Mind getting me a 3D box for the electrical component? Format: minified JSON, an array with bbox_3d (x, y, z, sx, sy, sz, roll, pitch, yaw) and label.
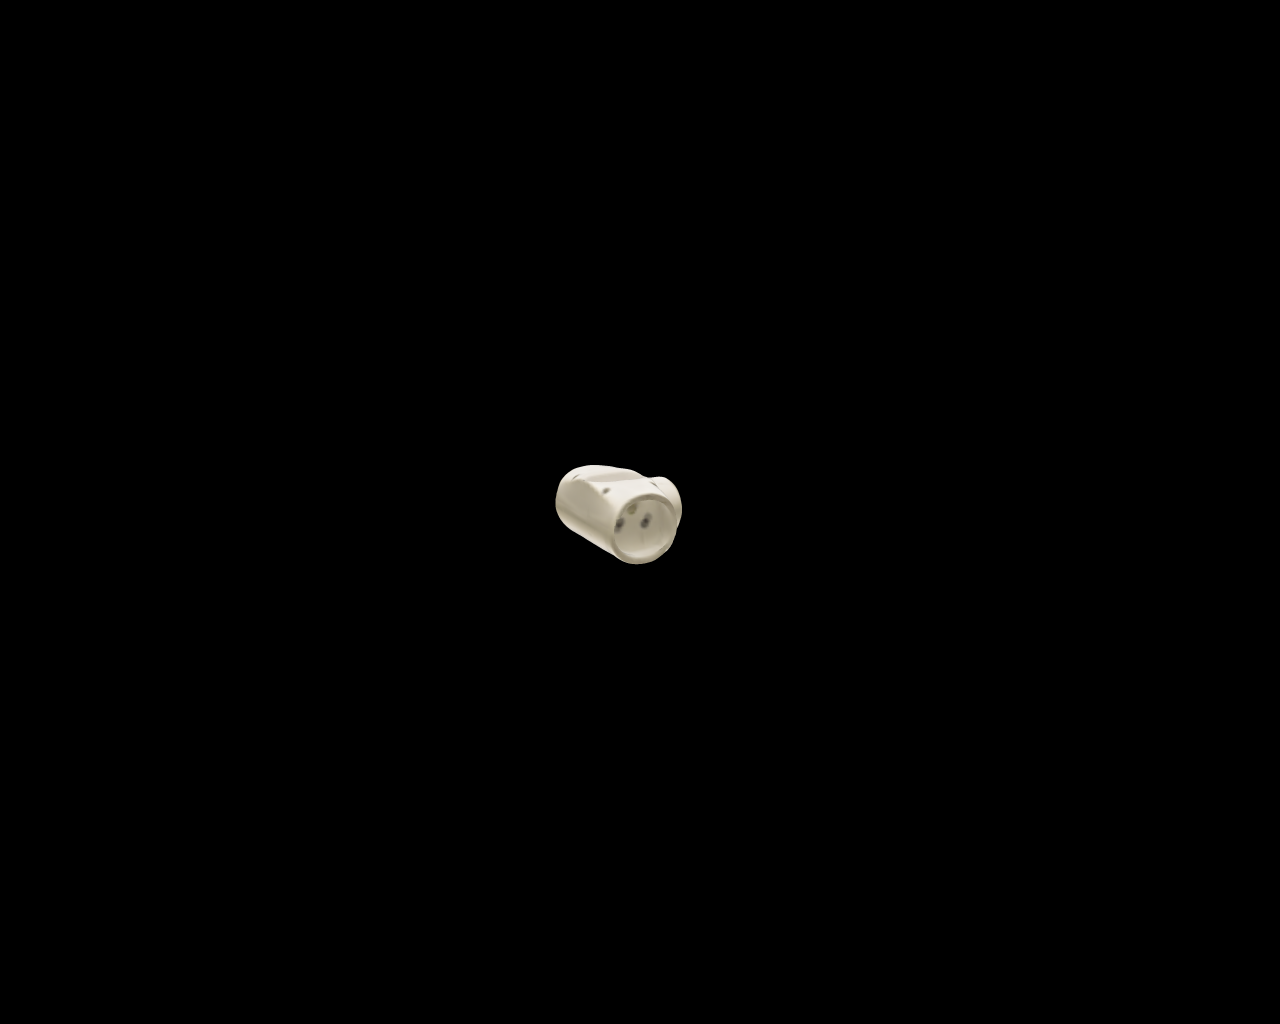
[{"bbox_3d":[0.001,-0.003,0.650,0.079,0.043,0.077,-8,18,-26],"label":"electrical component"}]
